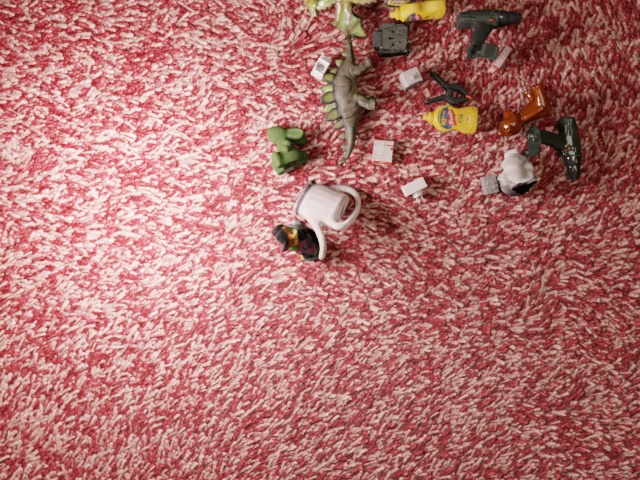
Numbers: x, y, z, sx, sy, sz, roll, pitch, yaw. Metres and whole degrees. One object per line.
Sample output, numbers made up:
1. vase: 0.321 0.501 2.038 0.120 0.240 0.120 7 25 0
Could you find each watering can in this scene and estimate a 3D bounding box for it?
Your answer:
1. watering can: 0.005 -0.091 1.804 0.225 0.101 0.355 23 51 15

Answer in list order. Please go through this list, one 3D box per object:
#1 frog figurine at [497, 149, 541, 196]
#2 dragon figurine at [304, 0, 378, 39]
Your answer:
1. frog figurine: 0.704 -0.244 1.868 0.137 0.121 0.163 -27 57 11
2. dragon figurine: 0.141 -0.833 1.812 0.410 0.125 0.237 13 129 5
